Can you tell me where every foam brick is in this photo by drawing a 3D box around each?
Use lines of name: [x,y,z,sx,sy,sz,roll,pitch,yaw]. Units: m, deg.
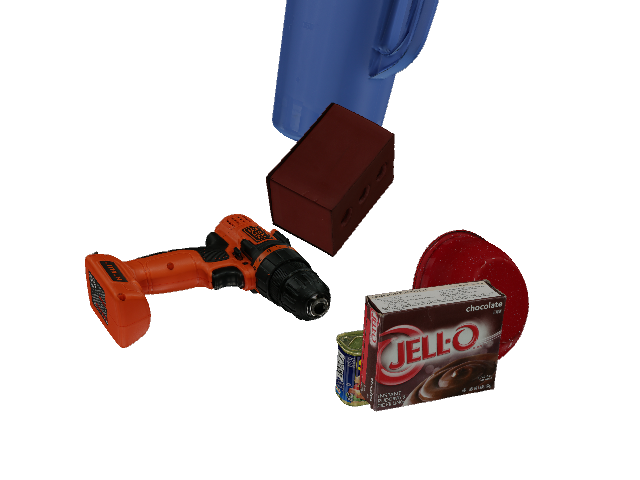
foam brick: [0.008,-0.040,0.700,0.051,0.078,0.053,27,-29,21]

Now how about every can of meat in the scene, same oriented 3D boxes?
can of meat: [0.071,0.168,1.421,0.102,0.084,0.057,-7,25,-21]

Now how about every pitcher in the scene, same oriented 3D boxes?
pitcher: [0.032,-0.210,1.014,0.145,0.243,0.149,11,18,0]

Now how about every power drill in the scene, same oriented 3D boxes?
power drill: [-0.104,0.040,0.959,0.187,0.057,0.185,-13,26,-26]

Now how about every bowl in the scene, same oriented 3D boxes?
bowl: [0.175,0.066,1.152,0.161,0.162,0.055,0,-6,-40]

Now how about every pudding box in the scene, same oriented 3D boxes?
pudding box: [0.089,0.083,0.862,0.113,0.090,0.039,-8,29,-21]
